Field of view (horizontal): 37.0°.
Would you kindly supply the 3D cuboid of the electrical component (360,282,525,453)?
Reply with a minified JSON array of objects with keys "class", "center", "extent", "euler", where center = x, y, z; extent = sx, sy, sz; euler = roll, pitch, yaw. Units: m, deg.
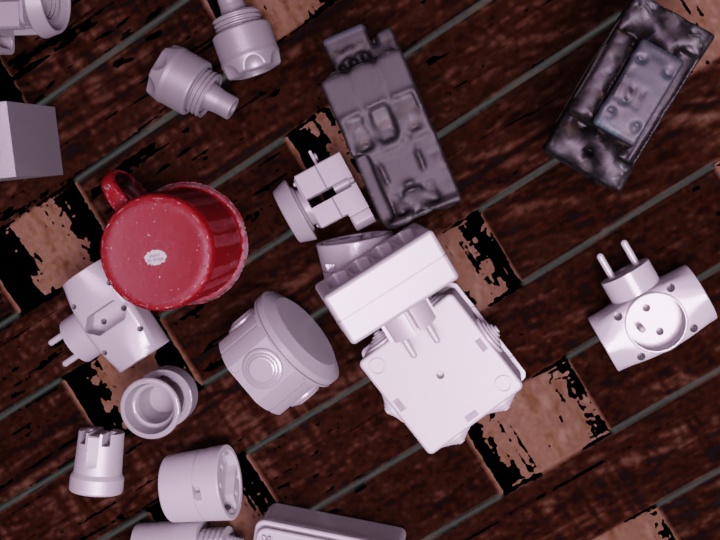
[{"class":"electrical component","center":[0.059,0.071,0.769],"extent":[0.100,0.048,0.099],"euler":[-38,90,9]}]

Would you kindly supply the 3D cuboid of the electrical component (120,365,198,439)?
[{"class":"electrical component","center":[-0.147,0.096,0.793],"extent":[0.045,0.055,0.045],"euler":[1,96,7]}]

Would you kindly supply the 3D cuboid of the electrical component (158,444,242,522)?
[{"class":"electrical component","center":[-0.119,0.159,0.797],"extent":[0.047,0.055,0.055],"euler":[-9,95,11]}]

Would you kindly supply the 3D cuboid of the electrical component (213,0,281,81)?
[{"class":"electrical component","center":[-0.084,-0.169,0.764],"extent":[0.043,0.043,0.062],"euler":[-19,92,8]}]

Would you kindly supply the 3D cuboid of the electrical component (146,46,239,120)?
[{"class":"electrical component","center":[-0.118,-0.130,0.772],"extent":[0.062,0.043,0.043],"euler":[29,98,2]}]

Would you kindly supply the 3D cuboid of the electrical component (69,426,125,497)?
[{"class":"electrical component","center":[-0.197,0.144,0.813],"extent":[0.040,0.040,0.046],"euler":[6,91,6]}]

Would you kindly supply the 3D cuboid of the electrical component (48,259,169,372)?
[{"class":"electrical component","center":[-0.195,0.042,0.799],"extent":[0.079,0.043,0.077],"euler":[-33,91,10]}]

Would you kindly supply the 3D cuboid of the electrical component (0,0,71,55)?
[{"class":"electrical component","center":[-0.245,-0.196,0.773],"extent":[0.057,0.058,0.078],"euler":[0,95,9]}]

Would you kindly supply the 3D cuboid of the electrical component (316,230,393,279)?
[{"class":"electrical component","center":[0.000,0.000,0.767],"extent":[0.055,0.055,0.047],"euler":[-9,98,8]}]

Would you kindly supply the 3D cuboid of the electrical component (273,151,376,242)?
[{"class":"electrical component","center":[-0.029,-0.051,0.769],"extent":[0.055,0.048,0.066],"euler":[-28,92,1]}]

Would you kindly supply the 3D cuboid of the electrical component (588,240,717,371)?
[{"class":"electrical component","center":[0.194,0.018,0.749],"extent":[0.077,0.044,0.079],"euler":[-30,92,9]}]

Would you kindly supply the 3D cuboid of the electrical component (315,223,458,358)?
[{"class":"electrical component","center":[0.026,0.023,0.722],"extent":[0.083,0.047,0.075],"euler":[-32,104,-4]}]

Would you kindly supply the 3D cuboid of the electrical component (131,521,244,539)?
[{"class":"electrical component","center":[-0.127,0.209,0.808],"extent":[0.081,0.043,0.043],"euler":[-6,95,7]}]

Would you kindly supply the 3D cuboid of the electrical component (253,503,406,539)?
[{"class":"electrical component","center":[-0.027,0.238,0.793],"extent":[0.109,0.056,0.108],"euler":[10,97,6]}]

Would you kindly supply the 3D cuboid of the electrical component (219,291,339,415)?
[{"class":"electrical component","center":[-0.057,0.059,0.767],"extent":[0.051,0.080,0.080],"euler":[-40,90,14]}]
